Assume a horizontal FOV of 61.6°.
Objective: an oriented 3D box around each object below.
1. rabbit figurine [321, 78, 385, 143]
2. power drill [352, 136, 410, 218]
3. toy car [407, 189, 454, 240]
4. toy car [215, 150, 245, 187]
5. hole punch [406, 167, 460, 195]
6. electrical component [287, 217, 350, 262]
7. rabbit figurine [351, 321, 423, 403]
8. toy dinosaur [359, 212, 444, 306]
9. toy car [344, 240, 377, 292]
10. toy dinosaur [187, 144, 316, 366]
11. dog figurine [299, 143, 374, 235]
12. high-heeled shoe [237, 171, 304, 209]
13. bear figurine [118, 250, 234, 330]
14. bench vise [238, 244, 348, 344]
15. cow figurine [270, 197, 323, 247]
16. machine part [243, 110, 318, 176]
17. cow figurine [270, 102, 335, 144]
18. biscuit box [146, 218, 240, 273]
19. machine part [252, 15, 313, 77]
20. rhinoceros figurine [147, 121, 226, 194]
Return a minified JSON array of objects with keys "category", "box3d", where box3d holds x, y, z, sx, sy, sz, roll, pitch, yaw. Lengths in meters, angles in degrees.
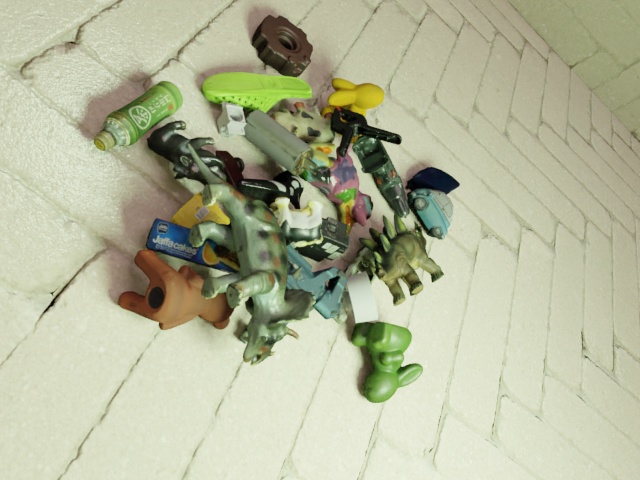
[{"category":"rabbit figurine","box3d":[0.093,-0.369,1.447,0.162,0.173,0.122,30,55,-26]},{"category":"power drill","box3d":[0.167,-0.180,1.413,0.207,0.086,0.232,23,43,-62]},{"category":"toy car","box3d":[0.315,-0.083,1.480,0.161,0.103,0.109,56,2,3]},{"category":"toy car","box3d":[-0.180,-0.103,1.171,0.089,0.053,0.202,-15,74,-57]},{"category":"hole punch","box3d":[0.333,-0.161,1.575,0.142,0.092,0.116,-32,84,-40]},{"category":"electrical component","box3d":[-0.002,-0.004,1.210,0.134,0.115,0.058,22,59,-26]},{"category":"rabbit figurine","box3d":[0.141,0.275,1.190,0.159,0.121,0.170,21,73,-36]},{"category":"toy dinosaur","box3d":[0.205,0.032,1.293,0.198,0.105,0.471,58,23,9]},{"category":"toy car","box3d":[0.106,0.073,1.289,0.073,0.056,0.202,48,48,-5]},{"category":"toy dinosaur","box3d":[-0.119,0.014,0.961,0.192,0.131,0.404,2,72,-46]},{"category":"dog figurine","box3d":[0.040,-0.121,1.316,0.191,0.108,0.219,-5,72,-40]},{"category":"high-heeled shoe","box3d":[-0.108,-0.132,1.178,0.248,0.086,0.145,28,39,-57]},{"category":"bear figurine","box3d":[-0.243,0.098,0.987,0.132,0.120,0.195,25,7,28]},{"category":"bench vise","box3d":[-0.062,0.131,1.095,0.223,0.129,0.240,49,67,-17]},{"category":"cow figurine","box3d":[-0.077,-0.035,1.091,0.167,0.068,0.098,2,80,-10]},{"category":"machine part","box3d":[-0.099,-0.225,1.245,0.243,0.079,0.079,37,44,17]},{"category":"cow figurine","box3d":[-0.046,-0.276,1.352,0.195,0.085,0.127,9,59,-38]},{"category":"biscuit box","box3d":[-0.224,0.018,1.021,0.203,0.063,0.059,18,83,-14]},{"category":"machine part","box3d":[-0.099,-0.532,1.469,0.179,0.056,0.179,18,55,-28]},{"category":"rhinoceros figurine","box3d":[-0.264,-0.168,1.090,0.190,0.073,0.112,36,34,12]}]
